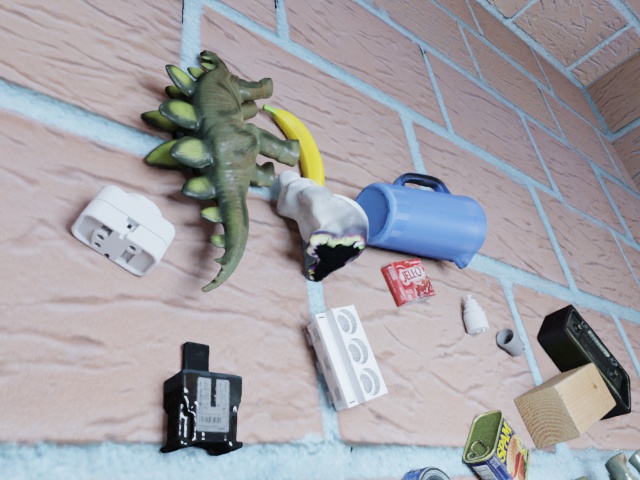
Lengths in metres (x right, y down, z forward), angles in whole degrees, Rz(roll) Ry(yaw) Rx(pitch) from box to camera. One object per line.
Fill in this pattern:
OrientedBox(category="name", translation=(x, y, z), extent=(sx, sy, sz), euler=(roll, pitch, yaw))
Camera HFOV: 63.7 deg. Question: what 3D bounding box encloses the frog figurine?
OrientedBox(category="frog figurine", translation=(0.002, -0.039, 0.776), extent=(0.135, 0.122, 0.163), euler=(56, 12, -55))
